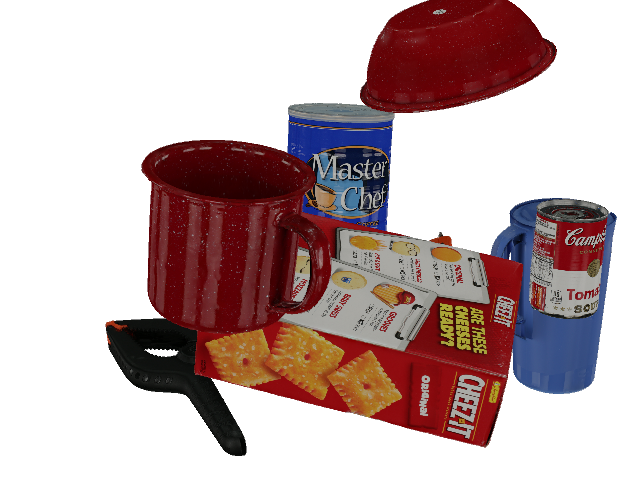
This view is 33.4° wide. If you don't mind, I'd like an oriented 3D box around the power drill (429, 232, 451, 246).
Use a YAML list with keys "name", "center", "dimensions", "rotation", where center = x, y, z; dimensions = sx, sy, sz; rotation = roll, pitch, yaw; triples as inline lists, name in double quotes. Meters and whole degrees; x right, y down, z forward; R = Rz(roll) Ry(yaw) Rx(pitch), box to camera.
- name: "power drill"
  center: [0.054, 0.044, 1.206]
  dimensions: [0.188, 0.057, 0.184]
  rotation: [0, 29, 10]

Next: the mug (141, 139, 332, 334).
- name: "mug"
  center: [-0.043, 0.002, 0.580]
  dimensions: [0.117, 0.081, 0.093]
  rotation: [21, 28, 29]

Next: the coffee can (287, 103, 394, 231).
- name: "coffee can"
  center: [0.017, -0.059, 1.039]
  dimensions: [0.103, 0.140, 0.103]
  rotation: [2, 13, -1]

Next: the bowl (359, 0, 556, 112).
- name: "bowl"
  center: [0.103, -0.159, 0.855]
  dimensions: [0.162, 0.055, 0.162]
  rotation: [-14, 24, 6]

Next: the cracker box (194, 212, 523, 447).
- name: "cracker box"
  center: [0.034, 0.058, 0.793]
  dimensions: [0.214, 0.072, 0.164]
  rotation: [14, 30, 8]

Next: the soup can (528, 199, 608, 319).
- name: "soup can"
  center: [0.240, 0.018, 1.040]
  dimensions: [0.068, 0.102, 0.068]
  rotation: [1, 18, 0]

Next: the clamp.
- name: "clamp"
  center: [-0.104, 0.110, 0.985]
  dimensions: [0.210, 0.036, 0.164]
  rotation: [20, 36, 30]

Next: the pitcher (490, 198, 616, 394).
- name: "pitcher"
  center: [0.302, 0.075, 1.395]
  dimensions: [0.149, 0.243, 0.144]
  rotation: [4, 20, 15]
